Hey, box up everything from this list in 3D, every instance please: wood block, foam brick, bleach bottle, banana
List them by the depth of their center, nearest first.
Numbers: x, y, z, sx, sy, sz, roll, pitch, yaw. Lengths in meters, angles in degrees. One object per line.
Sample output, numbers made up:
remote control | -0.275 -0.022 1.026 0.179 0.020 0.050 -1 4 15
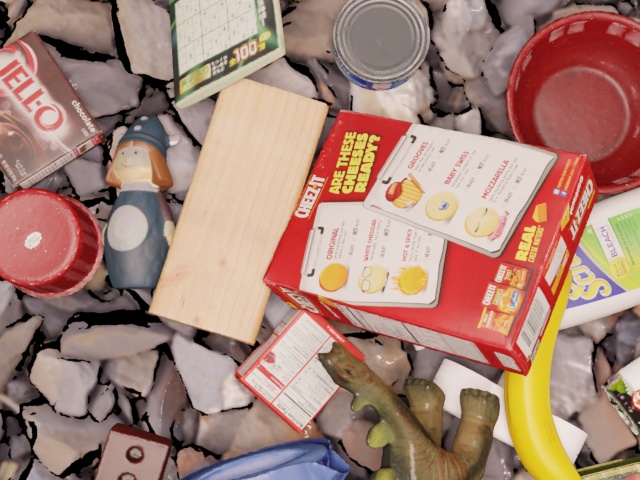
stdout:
banana | 0.183 0.120 0.872 0.069 0.037 0.198 -6 85 -9
foam brick | -0.159 0.199 0.894 0.053 0.051 0.078 16 83 -2
wood block | -0.066 -0.022 0.901 0.090 0.091 0.206 17 83 -1
bleach bottle | 0.195 0.041 0.923 0.251 0.068 0.102 -23 86 -2

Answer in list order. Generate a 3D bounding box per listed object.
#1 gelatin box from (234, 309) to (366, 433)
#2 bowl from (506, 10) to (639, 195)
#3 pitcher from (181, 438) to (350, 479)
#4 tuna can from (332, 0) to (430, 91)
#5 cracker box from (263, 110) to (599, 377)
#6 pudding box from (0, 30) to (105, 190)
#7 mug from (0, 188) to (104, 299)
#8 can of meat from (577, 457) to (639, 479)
gelatin box | -0.017 0.108 0.913 0.073 0.030 0.089 44 84 -15
bowl | 0.238 -0.116 0.943 0.162 0.055 0.162 0 84 -3
pitcher | -0.034 0.292 0.861 0.144 0.149 0.243 -14 88 -20
tuna can | 0.053 -0.177 0.951 0.086 0.034 0.086 0 84 -3
cracker box | 0.086 -0.002 0.832 0.214 0.072 0.164 14 70 30
pudding box | -0.254 -0.111 0.927 0.090 0.039 0.113 -34 88 -7
mug | -0.245 -0.002 0.895 0.117 0.081 0.093 14 84 -1
can of meat | 0.250 0.235 0.908 0.102 0.057 0.084 -13 82 -5
